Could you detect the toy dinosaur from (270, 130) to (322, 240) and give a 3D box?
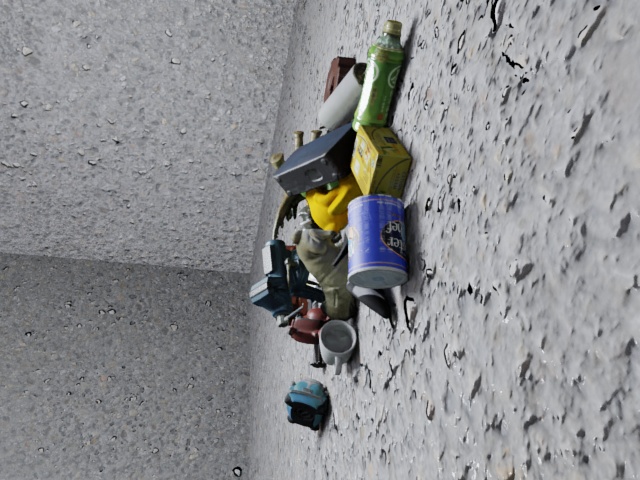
[{"bbox_3d":[-0.058,-0.166,1.526,0.471,0.105,0.198,-59,-37,-44],"label":"toy dinosaur"}]

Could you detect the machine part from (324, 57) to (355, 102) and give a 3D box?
[{"bbox_3d":[0.052,-0.423,1.497,0.179,0.056,0.179,-173,90,-79],"label":"machine part"}]

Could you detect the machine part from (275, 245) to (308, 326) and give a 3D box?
[{"bbox_3d":[-0.081,0.130,1.534,0.200,0.087,0.201,77,-160,-53],"label":"machine part"}]

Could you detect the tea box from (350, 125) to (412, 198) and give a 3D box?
[{"bbox_3d":[0.113,-0.150,1.038,0.170,0.068,0.098,-105,23,-57],"label":"tea box"}]

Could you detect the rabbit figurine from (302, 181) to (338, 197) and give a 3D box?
[{"bbox_3d":[0.008,-0.147,1.444,0.170,0.121,0.159,87,-174,-59],"label":"rabbit figurine"}]

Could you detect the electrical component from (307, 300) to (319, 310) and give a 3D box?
[{"bbox_3d":[-0.007,0.158,1.515,0.075,0.048,0.119,127,146,-71],"label":"electrical component"}]

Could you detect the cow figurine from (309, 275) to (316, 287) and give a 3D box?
[{"bbox_3d":[0.000,0.074,1.449,0.068,0.098,0.167,42,-136,-52],"label":"cow figurine"}]

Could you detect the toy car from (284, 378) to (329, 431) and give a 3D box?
[{"bbox_3d":[-0.028,0.417,1.401,0.103,0.109,0.161,-65,-17,-45],"label":"toy car"}]

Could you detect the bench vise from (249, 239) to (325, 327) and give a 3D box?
[{"bbox_3d":[-0.054,0.112,1.290,0.129,0.240,0.224,-42,48,28],"label":"bench vise"}]

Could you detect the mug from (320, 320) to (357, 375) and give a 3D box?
[{"bbox_3d":[0.039,0.249,1.200,0.107,0.081,0.109,94,169,-56],"label":"mug"}]

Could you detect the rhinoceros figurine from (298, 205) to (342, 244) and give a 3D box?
[{"bbox_3d":[-0.003,-0.004,1.346,0.073,0.112,0.190,-103,0,-56],"label":"rhinoceros figurine"}]

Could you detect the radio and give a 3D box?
[{"bbox_3d":[0.001,-0.179,1.222,0.230,0.073,0.131,-15,31,51],"label":"radio"}]

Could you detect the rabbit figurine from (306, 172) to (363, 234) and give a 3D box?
[{"bbox_3d":[0.050,-0.102,1.224,0.173,0.122,0.162,-51,22,34],"label":"rabbit figurine"}]

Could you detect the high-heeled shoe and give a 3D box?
[{"bbox_3d":[0.108,0.041,1.049,0.145,0.086,0.249,-51,39,7],"label":"high-heeled shoe"}]

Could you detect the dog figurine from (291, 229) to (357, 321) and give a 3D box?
[{"bbox_3d":[0.007,0.080,1.208,0.121,0.172,0.190,117,163,-78],"label":"dog figurine"}]

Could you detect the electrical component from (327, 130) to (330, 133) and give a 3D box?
[{"bbox_3d":[0.060,-0.296,1.396,0.115,0.058,0.134,-108,26,-67],"label":"electrical component"}]

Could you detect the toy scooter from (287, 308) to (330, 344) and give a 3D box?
[{"bbox_3d":[-0.020,0.216,1.339,0.184,0.135,0.075,-134,49,-76],"label":"toy scooter"}]

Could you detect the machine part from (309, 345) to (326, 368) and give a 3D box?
[{"bbox_3d":[-0.001,0.276,1.457,0.084,0.039,0.139,157,120,-70],"label":"machine part"}]

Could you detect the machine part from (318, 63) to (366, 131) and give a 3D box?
[{"bbox_3d":[0.067,-0.325,1.239,0.243,0.079,0.079,-42,42,53],"label":"machine part"}]
